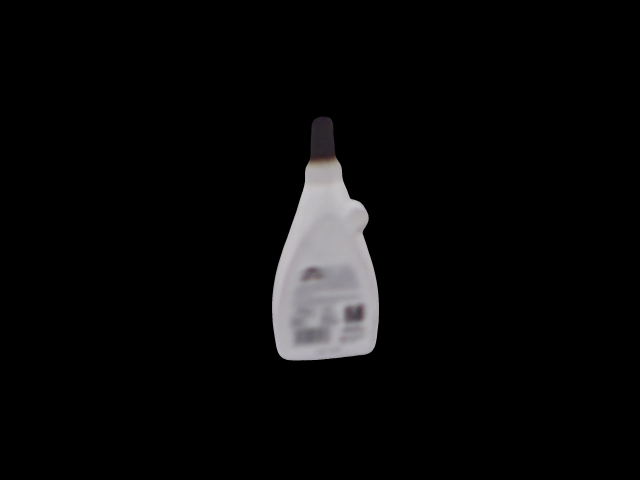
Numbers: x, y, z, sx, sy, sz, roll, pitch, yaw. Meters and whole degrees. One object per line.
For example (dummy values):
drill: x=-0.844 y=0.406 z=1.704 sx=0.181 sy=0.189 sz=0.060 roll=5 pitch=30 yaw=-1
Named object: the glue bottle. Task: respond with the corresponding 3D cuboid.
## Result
glue bottle: x=0.004 y=0.001 z=0.400 sx=0.078 sy=0.173 sz=0.037 roll=-3 pitch=22 yaw=-7
